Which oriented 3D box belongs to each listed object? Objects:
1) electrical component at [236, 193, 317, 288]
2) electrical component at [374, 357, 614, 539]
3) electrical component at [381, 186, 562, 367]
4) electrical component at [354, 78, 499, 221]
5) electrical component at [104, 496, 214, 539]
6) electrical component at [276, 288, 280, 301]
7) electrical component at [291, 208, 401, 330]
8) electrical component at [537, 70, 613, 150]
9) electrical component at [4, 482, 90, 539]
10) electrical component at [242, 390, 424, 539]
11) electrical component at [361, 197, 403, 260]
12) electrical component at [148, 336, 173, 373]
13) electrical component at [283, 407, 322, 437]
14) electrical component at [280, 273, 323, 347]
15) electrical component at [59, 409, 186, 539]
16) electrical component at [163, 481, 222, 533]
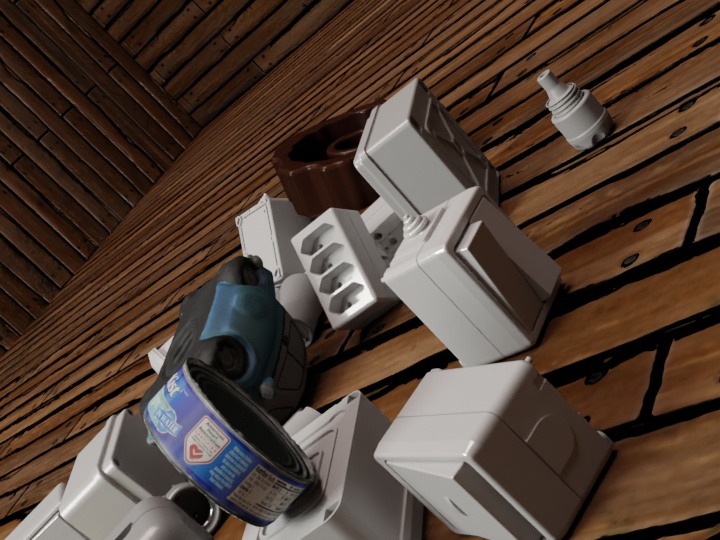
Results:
[{"bbox_3d":[-0.077,-0.030,1.059,0.061,0.096,0.062,-2,-16,-38],"label":"electrical component"},{"bbox_3d":[0.053,0.085,0.487,0.061,0.062,0.096,-53,17,-26],"label":"electrical component"},{"bbox_3d":[0.064,-0.001,0.617,0.061,0.096,0.061,-28,22,44],"label":"electrical component"},{"bbox_3d":[0.054,-0.078,0.825,0.056,0.108,0.108,-36,17,22],"label":"electrical component"},{"bbox_3d":[-0.089,0.171,0.567,0.053,0.095,0.059,-47,15,-10],"label":"electrical component"},{"bbox_3d":[-0.089,0.058,0.963,0.043,0.043,0.081,-30,21,43],"label":"electrical component"},{"bbox_3d":[0.000,0.000,0.844,0.047,0.083,0.076,-37,-21,28],"label":"electrical component"},{"bbox_3d":[0.150,-0.116,0.764,0.035,0.061,0.035,-41,16,14],"label":"electrical component"},{"bbox_3d":[-0.260,0.238,0.900,0.096,0.061,0.061,-46,15,-6],"label":"electrical component"},{"bbox_3d":[-0.012,0.127,0.555,0.078,0.057,0.113,-39,16,21],"label":"electrical component"},{"bbox_3d":[0.029,-0.035,0.906,0.081,0.042,0.063,-44,18,6],"label":"electrical component"},{"bbox_3d":[-0.148,0.090,0.964,0.051,0.080,0.080,-43,14,-14],"label":"electrical component"},{"bbox_3d":[-0.041,0.116,0.694,0.046,0.040,0.040,-47,14,-29],"label":"electrical component"},{"bbox_3d":[-0.053,0.038,0.928,0.044,0.044,0.065,-37,22,28],"label":"electrical component"},{"bbox_3d":[-0.183,0.169,0.851,0.057,0.078,0.113,-46,15,7],"label":"electrical component"},{"bbox_3d":[-0.122,0.170,0.767,0.040,0.040,0.046,-49,10,-16],"label":"electrical component"}]
